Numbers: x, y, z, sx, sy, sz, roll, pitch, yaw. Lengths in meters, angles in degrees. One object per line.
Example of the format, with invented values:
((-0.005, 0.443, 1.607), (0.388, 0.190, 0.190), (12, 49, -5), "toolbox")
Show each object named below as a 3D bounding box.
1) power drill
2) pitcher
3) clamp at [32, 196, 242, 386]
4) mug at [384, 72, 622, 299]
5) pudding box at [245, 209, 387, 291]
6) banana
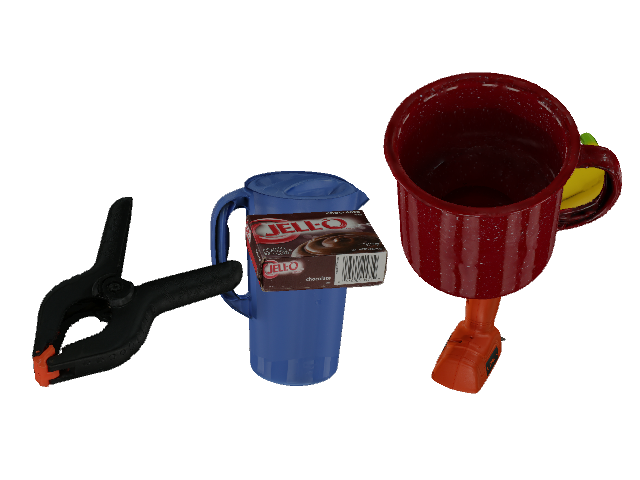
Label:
((0.157, 0.055, 1.062), (0.057, 0.188, 0.184), (18, 29, 18), "power drill")
((-0.037, 0.044, 1.264), (0.149, 0.243, 0.144), (11, 18, 23), "pitcher")
((-0.154, 0.035, 0.786), (0.120, 0.039, 0.171), (33, 50, 26), "clamp")
((0.092, -0.025, 0.540), (0.117, 0.093, 0.081), (-5, -38, 3), "mug")
((-0.006, 0.007, 0.952), (0.113, 0.039, 0.090), (-1, 27, -13), "pudding box")
((0.164, -0.033, 0.832), (0.197, 0.037, 0.070), (-24, 24, -25), "banana")
